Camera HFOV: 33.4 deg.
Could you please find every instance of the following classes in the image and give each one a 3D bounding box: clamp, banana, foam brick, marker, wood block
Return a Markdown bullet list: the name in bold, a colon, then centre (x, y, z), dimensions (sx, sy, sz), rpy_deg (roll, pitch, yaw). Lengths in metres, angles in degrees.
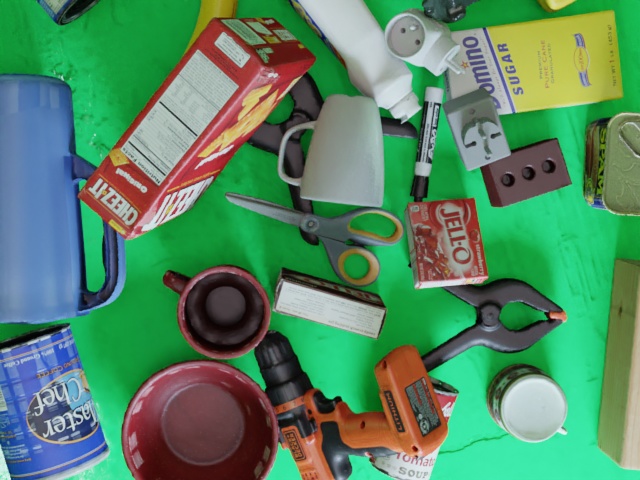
- **clamp**: centre (0.170, 0.070, 1.123), dimensions (0.171, 0.039, 0.120), rpy_deg (-9, 94, -3)
- **banana**: centre (-0.121, -0.221, 1.093), dimensions (0.070, 0.037, 0.198), rpy_deg (10, 93, 15)
- **foam brick**: centre (0.211, -0.070, 1.106), dimensions (0.078, 0.051, 0.053), rpy_deg (-19, 94, 0)
- **clamp**: centre (-0.013, -0.121, 1.102), dimensions (0.164, 0.036, 0.210), rpy_deg (-41, 98, 1)
- **marker**: centre (0.111, -0.099, 1.117), dimensions (0.020, 0.020, 0.121), rpy_deg (8, 94, -3)
- **wood block**: centre (0.352, 0.128, 1.107), dimensions (0.090, 0.091, 0.206), rpy_deg (4, 94, -3)

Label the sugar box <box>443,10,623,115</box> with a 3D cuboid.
- **sugar box**: centre (0.217, -0.179, 1.102), dimensions (0.176, 0.048, 0.093), rpy_deg (-9, 95, -2)

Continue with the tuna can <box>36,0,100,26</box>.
- **tuna can**: centre (-0.239, -0.252, 1.059), dimensions (0.086, 0.086, 0.033), rpy_deg (-40, 97, 1)

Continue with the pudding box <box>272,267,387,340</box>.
- **pudding box**: centre (0.009, 0.064, 1.090), dimensions (0.113, 0.090, 0.039), rpy_deg (14, 94, -3)

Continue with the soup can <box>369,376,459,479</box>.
- **soup can**: centre (0.097, 0.195, 1.114), dimensions (0.068, 0.068, 0.102), rpy_deg (18, 94, -3)

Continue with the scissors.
- **scissors**: centre (-0.007, 0.001, 1.088), dimensions (0.201, 0.016, 0.096), rpy_deg (2, 107, -24)

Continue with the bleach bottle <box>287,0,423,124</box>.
- **bleach bottle**: centre (0.017, -0.224, 1.062), dimensions (0.068, 0.102, 0.251), rpy_deg (-38, 94, -2)

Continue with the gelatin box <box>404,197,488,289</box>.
- **gelatin box**: centre (0.130, 0.002, 1.103), dimensions (0.073, 0.030, 0.089), rpy_deg (-4, 74, -7)

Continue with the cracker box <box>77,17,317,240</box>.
- **cracker box**: centre (-0.111, -0.108, 1.006), dimensions (0.072, 0.164, 0.214), rpy_deg (42, 109, 4)

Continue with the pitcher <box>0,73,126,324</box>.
- **pitcher**: centre (-0.287, -0.038, 1.055), dimensions (0.149, 0.145, 0.243), rpy_deg (-2, 92, -35)

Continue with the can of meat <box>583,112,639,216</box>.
- **can of meat**: centre (0.307, -0.078, 1.093), dimensions (0.057, 0.084, 0.102), rpy_deg (2, 94, -2)

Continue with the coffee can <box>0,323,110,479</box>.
- **coffee can**: centre (-0.282, 0.166, 1.081), dimensions (0.103, 0.103, 0.140), rpy_deg (-16, 94, -1)

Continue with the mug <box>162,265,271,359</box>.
- **mug**: centre (-0.107, 0.063, 1.090), dimensions (0.117, 0.081, 0.093), rpy_deg (26, 93, -4)

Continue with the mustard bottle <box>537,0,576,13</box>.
- **mustard bottle**: centre (0.295, -0.318, 1.087), dimensions (0.191, 0.058, 0.096), rpy_deg (-29, 88, 0)

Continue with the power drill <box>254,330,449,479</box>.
- **power drill**: centre (0.025, 0.161, 1.069), dimensions (0.188, 0.057, 0.184), rpy_deg (-22, 92, 43)

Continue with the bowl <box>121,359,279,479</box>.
- **bowl**: centre (-0.123, 0.199, 1.112), dimensions (0.162, 0.055, 0.162), rpy_deg (0, 94, -2)
